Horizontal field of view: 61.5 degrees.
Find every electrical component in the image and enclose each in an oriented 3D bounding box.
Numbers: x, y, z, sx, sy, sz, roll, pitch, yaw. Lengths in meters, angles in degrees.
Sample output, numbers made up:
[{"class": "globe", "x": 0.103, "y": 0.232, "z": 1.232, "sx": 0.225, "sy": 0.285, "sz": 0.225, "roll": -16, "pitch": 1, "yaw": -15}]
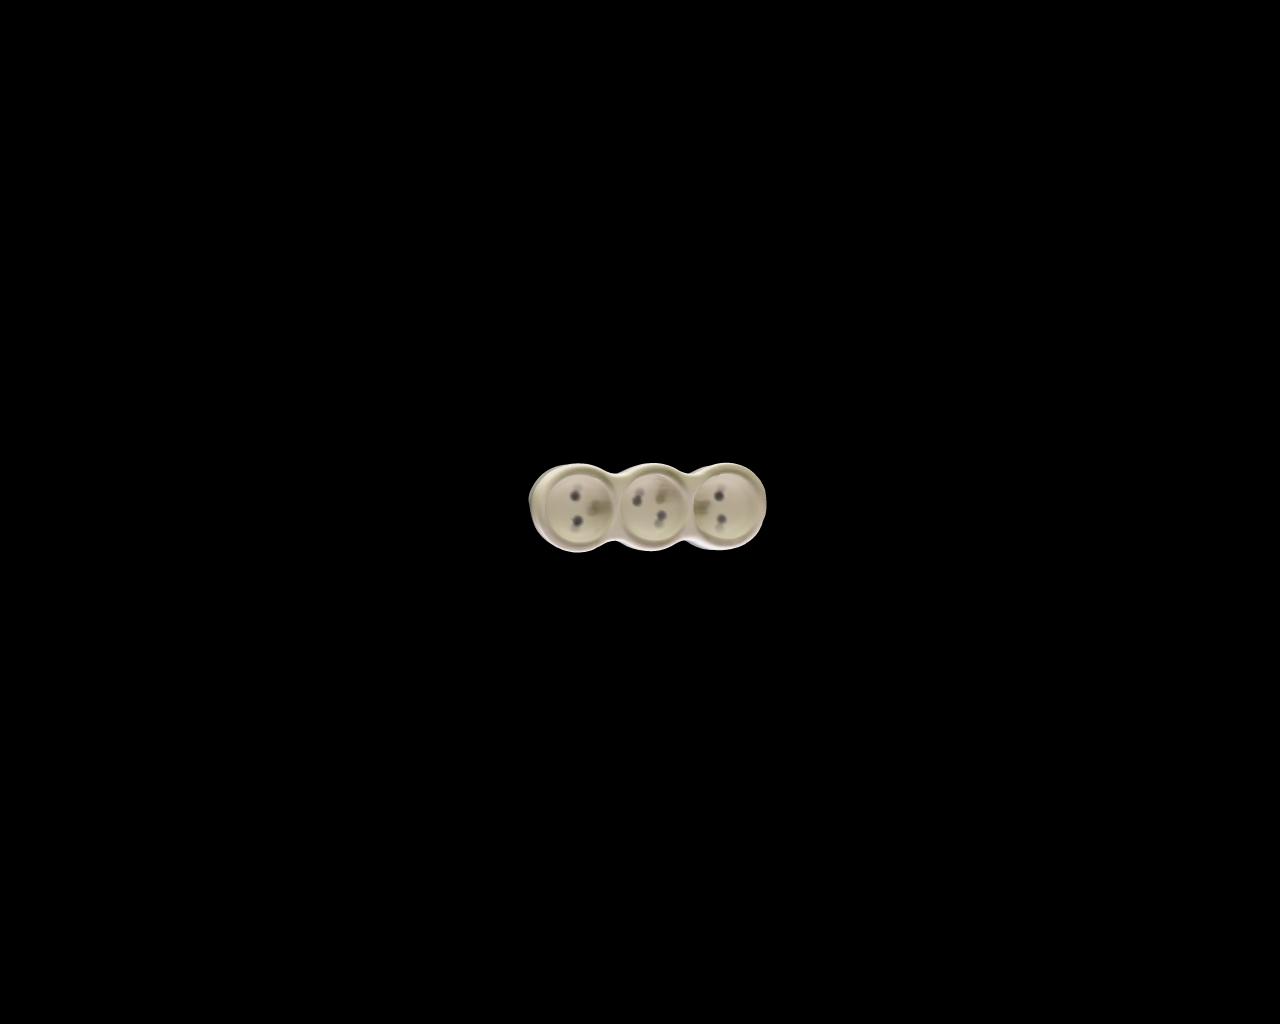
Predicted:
[{"class": "electrical component", "x": 0.001, "y": -0.003, "z": 0.650, "sx": 0.138, "sy": 0.052, "sz": 0.073, "roll": 0, "pitch": 0, "yaw": -13}]
